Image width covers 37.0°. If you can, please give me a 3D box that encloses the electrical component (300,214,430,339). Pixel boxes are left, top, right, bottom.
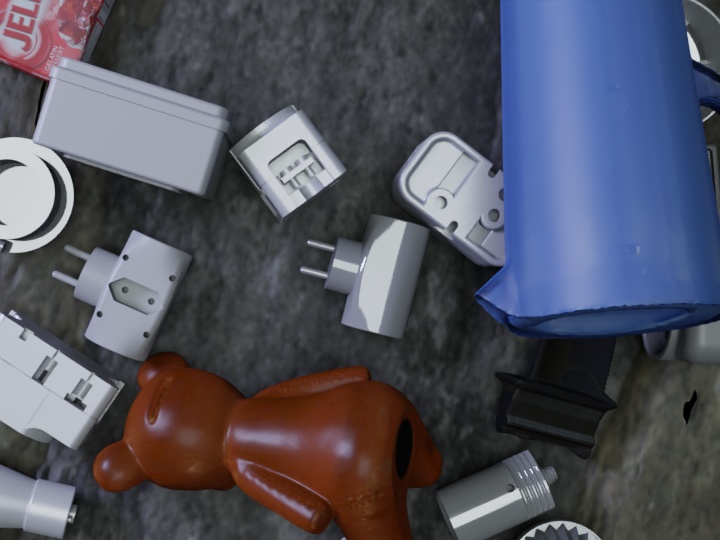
[{"bbox_3d":[0.000,0.000,0.727,0.079,0.044,0.077,14,89,-5],"label":"electrical component"}]

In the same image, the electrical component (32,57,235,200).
[{"bbox_3d":[-0.139,-0.086,0.683,0.109,0.109,0.056,17,91,-5],"label":"electrical component"}]

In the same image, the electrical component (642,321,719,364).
[{"bbox_3d":[0.228,0.034,0.724,0.059,0.095,0.053,2,90,-5],"label":"electrical component"}]

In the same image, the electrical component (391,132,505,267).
[{"bbox_3d":[0.071,-0.046,0.727,0.095,0.059,0.053,37,86,-4],"label":"electrical component"}]

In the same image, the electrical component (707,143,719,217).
[{"bbox_3d":[0.194,-0.052,0.738,0.096,0.061,0.061,-5,90,-6],"label":"electrical component"}]

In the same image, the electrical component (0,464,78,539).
[{"bbox_3d":[-0.220,0.153,0.708,0.065,0.044,0.044,15,88,-10],"label":"electrical component"}]

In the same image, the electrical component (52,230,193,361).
[{"bbox_3d":[-0.163,0.010,0.712,0.079,0.043,0.077,24,88,-5],"label":"electrical component"}]

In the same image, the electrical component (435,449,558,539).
[{"bbox_3d":[0.097,0.155,0.737,0.081,0.043,0.043,-23,92,-5],"label":"electrical component"}]

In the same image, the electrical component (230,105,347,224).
[{"bbox_3d":[-0.048,-0.069,0.700,0.050,0.089,0.055,-37,93,-5],"label":"electrical component"}]

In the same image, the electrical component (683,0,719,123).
[{"bbox_3d":[0.196,-0.138,0.737,0.099,0.064,0.099,0,90,-6],"label":"electrical component"}]

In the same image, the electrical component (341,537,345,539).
[{"bbox_3d":[0.019,0.209,0.729,0.081,0.043,0.043,37,86,-4],"label":"electrical component"}]

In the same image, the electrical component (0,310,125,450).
[{"bbox_3d":[-0.209,0.074,0.704,0.089,0.050,0.055,34,86,-4],"label":"electrical component"}]
